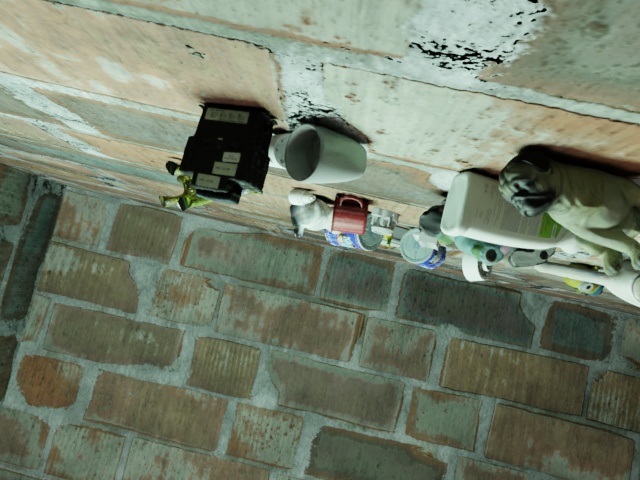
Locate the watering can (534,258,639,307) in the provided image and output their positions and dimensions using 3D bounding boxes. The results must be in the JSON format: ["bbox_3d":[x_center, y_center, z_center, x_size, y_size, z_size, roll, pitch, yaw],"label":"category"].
[{"bbox_3d":[0.669,0.090,1.116,0.348,0.104,0.225,6,-175,5],"label":"watering can"}]

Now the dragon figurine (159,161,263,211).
[{"bbox_3d":[-0.249,-0.138,1.313,0.411,0.121,0.244,12,-167,36],"label":"dragon figurine"}]

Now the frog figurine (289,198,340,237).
[{"bbox_3d":[0.004,-0.068,1.357,0.159,0.124,0.135,-16,161,1],"label":"frog figurine"}]
